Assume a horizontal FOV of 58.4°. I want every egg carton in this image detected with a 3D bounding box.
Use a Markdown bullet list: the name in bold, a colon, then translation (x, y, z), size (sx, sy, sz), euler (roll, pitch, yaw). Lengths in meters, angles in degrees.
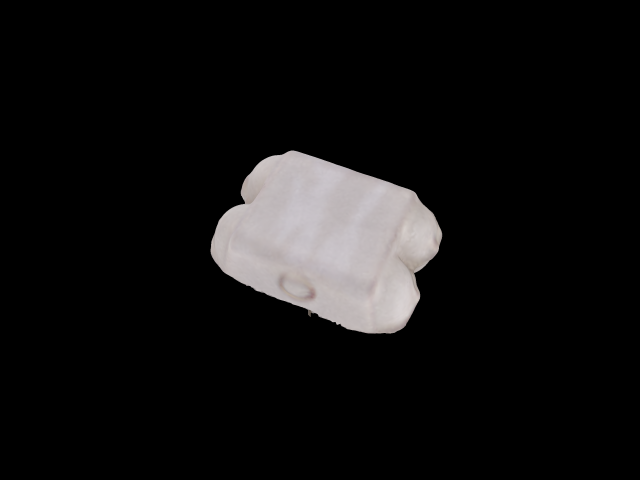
- **egg carton**: translation (0.004, 0.001, 0.400), size (0.150, 0.069, 0.107), euler (20, 59, 13)
